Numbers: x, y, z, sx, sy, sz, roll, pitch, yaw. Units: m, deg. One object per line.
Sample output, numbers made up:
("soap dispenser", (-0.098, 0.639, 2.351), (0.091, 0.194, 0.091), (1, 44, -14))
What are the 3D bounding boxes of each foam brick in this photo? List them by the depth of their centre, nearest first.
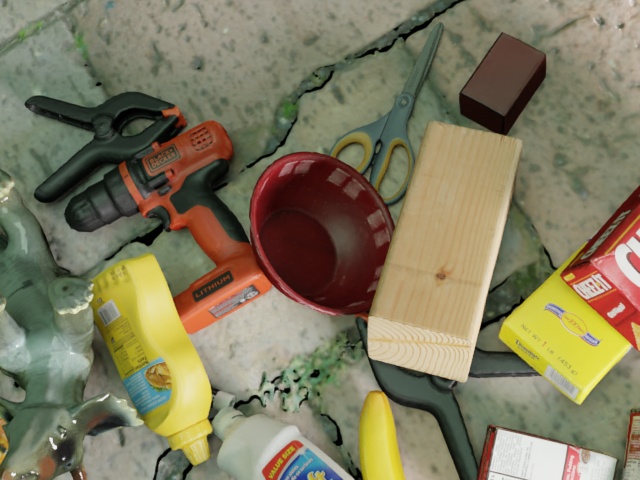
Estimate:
("foam brick", (0.177, -0.151, 1.034), (0.051, 0.053, 0.078), (32, 80, 18))

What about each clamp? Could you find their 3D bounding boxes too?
("clamp", (0.114, 0.134, 0.963), (0.210, 0.036, 0.164), (28, 79, 13))
("clamp", (-0.227, -0.118, 1.104), (0.171, 0.039, 0.120), (-20, 76, -1))

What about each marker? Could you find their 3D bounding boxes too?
("marker", (-0.138, 0.137, 1.017), (0.121, 0.020, 0.020), (18, 77, 15))

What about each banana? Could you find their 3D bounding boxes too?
("banana", (0.076, 0.229, 0.934), (0.070, 0.037, 0.198), (-40, 64, 18))

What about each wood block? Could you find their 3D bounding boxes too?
("wood block", (0.112, 0.007, 0.951), (0.091, 0.090, 0.206), (14, 62, 11))

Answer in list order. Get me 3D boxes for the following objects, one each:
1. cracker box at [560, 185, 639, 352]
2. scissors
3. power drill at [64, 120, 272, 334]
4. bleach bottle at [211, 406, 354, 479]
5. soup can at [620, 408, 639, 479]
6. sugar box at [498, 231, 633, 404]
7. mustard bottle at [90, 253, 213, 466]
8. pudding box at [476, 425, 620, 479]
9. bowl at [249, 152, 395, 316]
("cracker box", (0.337, 0.043, 0.891), (0.214, 0.072, 0.164), (45, 73, 2))
("scissors", (0.064, -0.130, 1.068), (0.096, 0.016, 0.201), (6, 73, 12))
("power drill", (-0.143, -0.006, 1.043), (0.184, 0.057, 0.188), (-29, 71, 3))
("bleach bottle", (-0.015, 0.233, 0.916), (0.102, 0.068, 0.251), (-29, 49, -30))
("soup can", (0.286, 0.199, 0.895), (0.068, 0.068, 0.102), (12, 76, 13))
("sugar box", (0.252, 0.052, 0.944), (0.176, 0.048, 0.093), (-43, 70, -15))
("mustard bottle", (-0.147, 0.114, 0.969), (0.096, 0.058, 0.191), (-33, 80, 45))
("pudding box", (0.189, 0.213, 0.906), (0.113, 0.039, 0.090), (14, 83, -1))
("bowl", (-0.007, 0.001, 0.993), (0.161, 0.055, 0.162), (14, 61, -29))
